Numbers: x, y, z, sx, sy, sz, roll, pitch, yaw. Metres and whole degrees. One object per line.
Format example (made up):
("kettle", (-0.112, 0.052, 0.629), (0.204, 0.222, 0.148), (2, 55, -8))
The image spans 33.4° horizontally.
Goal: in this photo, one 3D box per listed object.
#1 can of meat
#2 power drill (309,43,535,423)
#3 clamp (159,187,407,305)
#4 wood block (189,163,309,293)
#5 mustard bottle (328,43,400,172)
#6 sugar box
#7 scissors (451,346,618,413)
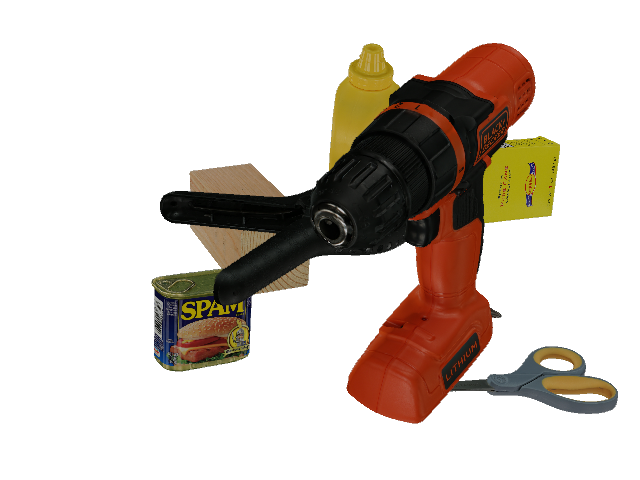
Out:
("can of meat", (-0.119, 0.080, 1.079), (0.101, 0.084, 0.058), (-6, 20, -29))
("power drill", (0.053, 0.006, 0.571), (0.057, 0.188, 0.184), (24, 42, 26))
("clamp", (-0.012, -0.016, 0.802), (0.209, 0.036, 0.165), (-14, 29, -24))
("wood block", (-0.094, -0.018, 1.362), (0.090, 0.090, 0.206), (-8, 27, -22))
("mustard bottle", (0.043, -0.098, 1.015), (0.058, 0.192, 0.096), (21, 42, 21))
("sugar box", (0.194, -0.068, 1.252), (0.176, 0.093, 0.048), (-8, 22, -26))
("scissors", (0.163, 0.118, 0.950), (0.201, 0.016, 0.096), (8, 27, -3))
